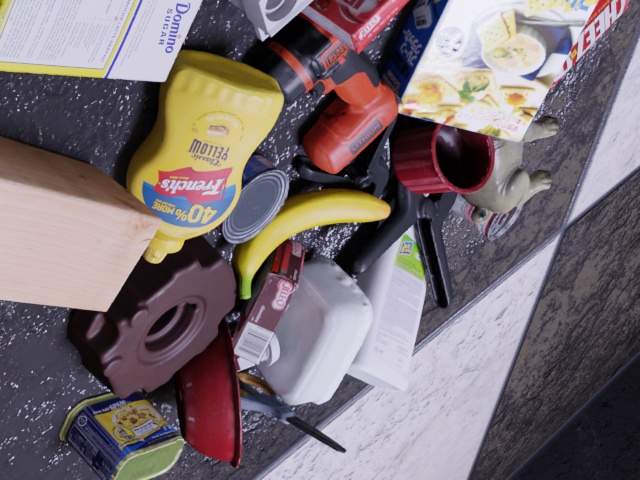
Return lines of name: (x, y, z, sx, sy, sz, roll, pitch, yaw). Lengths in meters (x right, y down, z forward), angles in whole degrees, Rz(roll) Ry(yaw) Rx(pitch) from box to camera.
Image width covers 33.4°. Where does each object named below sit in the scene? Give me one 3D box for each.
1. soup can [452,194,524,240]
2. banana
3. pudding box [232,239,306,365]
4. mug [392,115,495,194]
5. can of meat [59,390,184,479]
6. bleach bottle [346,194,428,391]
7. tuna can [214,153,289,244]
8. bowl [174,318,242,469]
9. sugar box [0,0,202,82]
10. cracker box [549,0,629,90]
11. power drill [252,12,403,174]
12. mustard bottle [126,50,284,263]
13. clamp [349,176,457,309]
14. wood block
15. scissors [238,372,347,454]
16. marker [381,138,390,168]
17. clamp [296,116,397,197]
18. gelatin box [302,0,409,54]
soup can: (0.201, -0.056, 1.375, 0.068, 0.102, 0.068, -38, 152, -24)
banana: (-0.018, -0.013, 1.100, 0.197, 0.069, 0.037, -30, -169, -23)
pudding box: (-0.055, 0.063, 1.150, 0.114, 0.039, 0.090, -61, -172, 26)
mug: (0.129, -0.104, 1.190, 0.093, 0.082, 0.117, -40, 109, -30)
can of meat: (-0.201, 0.204, 1.100, 0.101, 0.084, 0.057, -9, 133, -54)
bleach bottle: (0.094, 0.049, 1.299, 0.102, 0.068, 0.251, 31, 71, -41)
tuna can: (-0.072, -0.041, 1.031, 0.086, 0.034, 0.086, -38, 152, -24)
bowl: (-0.123, 0.165, 1.138, 0.055, 0.162, 0.162, -4, 139, -14)
sugar box: (-0.157, -0.159, 0.717, 0.175, 0.048, 0.093, -10, 134, -59)
cracker box: (0.289, -0.292, 1.228, 0.164, 0.072, 0.213, -45, 155, -10)
power drill: (0.000, -0.135, 0.990, 0.184, 0.057, 0.187, -43, 155, -5)
mustard bottle: (-0.109, -0.060, 0.895, 0.096, 0.058, 0.192, 12, 122, -27)
clamp: (0.124, -0.027, 1.261, 0.164, 0.036, 0.210, 30, 74, -38)
wood block: (-0.220, -0.016, 0.755, 0.091, 0.090, 0.205, -58, 154, 8)
scissors: (-0.060, 0.198, 1.221, 0.096, 0.202, 0.016, 4, 105, -32)
marker: (0.066, -0.116, 1.169, 0.020, 0.020, 0.121, -41, 154, -18)
clamp: (0.029, -0.070, 1.152, 0.120, 0.039, 0.171, -25, 150, -12)
gelatin box: (0.024, -0.209, 0.888, 0.073, 0.089, 0.030, -46, 154, -7)
